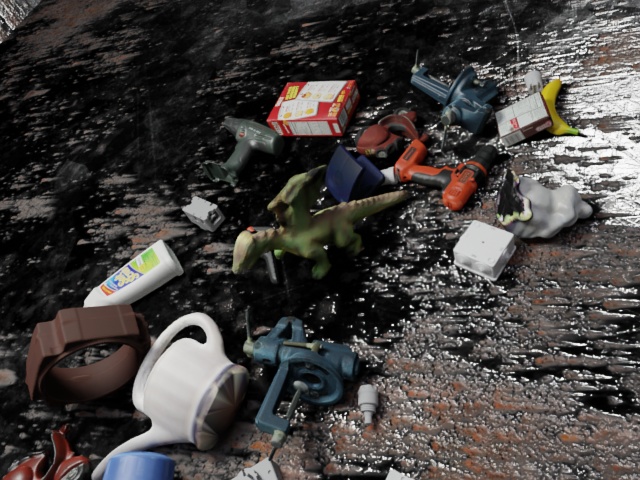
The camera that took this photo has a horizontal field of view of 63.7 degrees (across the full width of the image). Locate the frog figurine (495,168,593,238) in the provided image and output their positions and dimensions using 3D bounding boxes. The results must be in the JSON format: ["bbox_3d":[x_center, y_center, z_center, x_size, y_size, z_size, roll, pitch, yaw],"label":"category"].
[{"bbox_3d":[0.428,-0.063,0.995,0.159,0.120,0.140,7,36,-19],"label":"frog figurine"}]

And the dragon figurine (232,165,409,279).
[{"bbox_3d":[0.003,-0.052,1.024,0.413,0.237,0.124,-35,59,-10],"label":"dragon figurine"}]

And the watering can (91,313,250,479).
[{"bbox_3d":[-0.265,0.309,0.941,0.225,0.102,0.351,17,74,29],"label":"watering can"}]
